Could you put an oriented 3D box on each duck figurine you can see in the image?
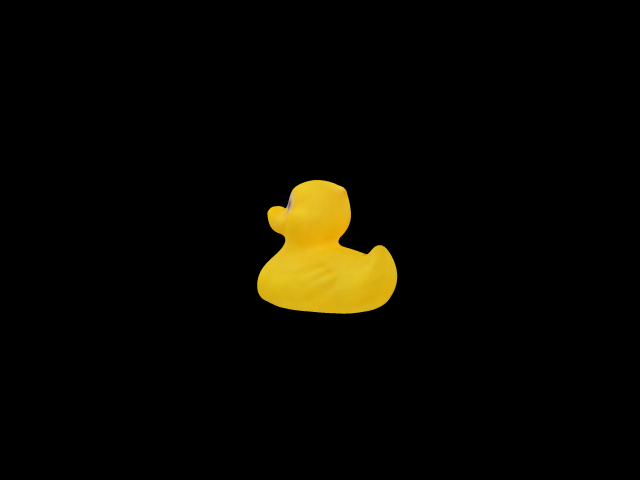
[{"bbox_3d":[0.004,0.001,0.400,0.104,0.086,0.078,6,10,32],"label":"duck figurine"}]
